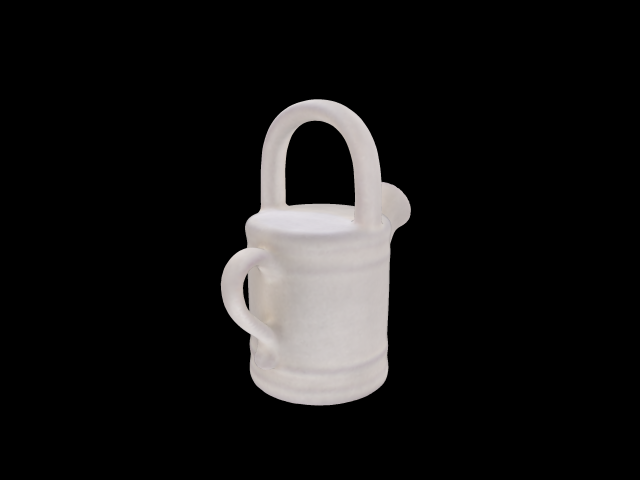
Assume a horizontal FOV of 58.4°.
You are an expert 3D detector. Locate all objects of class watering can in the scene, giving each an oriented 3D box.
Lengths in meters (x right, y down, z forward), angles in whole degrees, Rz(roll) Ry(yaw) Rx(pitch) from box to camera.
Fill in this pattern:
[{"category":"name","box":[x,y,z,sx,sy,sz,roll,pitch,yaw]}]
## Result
[{"category":"watering can","box":[0.002,0.001,0.401,0.100,0.194,0.173,5,16,17]}]
